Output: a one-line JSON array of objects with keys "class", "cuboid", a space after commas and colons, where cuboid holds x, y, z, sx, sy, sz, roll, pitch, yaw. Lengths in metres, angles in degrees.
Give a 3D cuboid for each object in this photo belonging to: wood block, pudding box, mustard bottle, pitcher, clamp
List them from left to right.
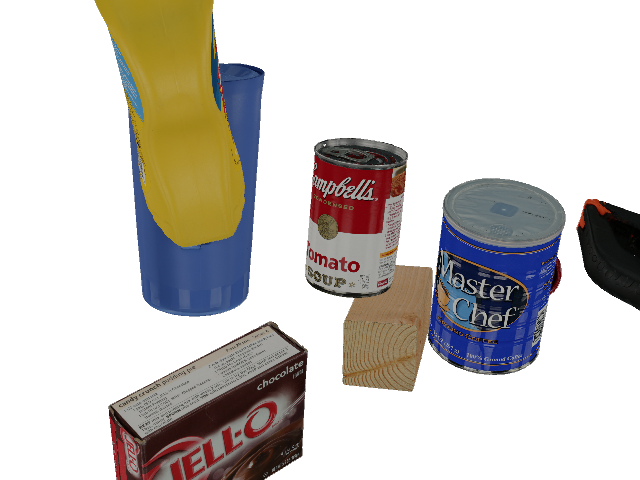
[{"class": "mustard bottle", "cuboid": [-0.077, -0.091, 0.543, 0.058, 0.096, 0.191, -11, -39, -6]}, {"class": "pitcher", "cuboid": [-0.123, -0.050, 1.041, 0.145, 0.243, 0.148, 16, 22, 38]}, {"class": "pudding box", "cuboid": [-0.061, 0.108, 0.599, 0.113, 0.090, 0.039, -28, 49, -33]}, {"class": "wood block", "cuboid": [0.091, 0.108, 1.386, 0.091, 0.090, 0.206, 4, 19, 10]}, {"class": "clamp", "cuboid": [0.243, 0.030, 0.714, 0.120, 0.039, 0.171, -5, 44, -26]}]

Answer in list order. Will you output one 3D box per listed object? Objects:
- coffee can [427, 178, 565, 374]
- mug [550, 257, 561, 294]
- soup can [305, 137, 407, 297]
[{"class": "coffee can", "cuboid": [0.151, 0.031, 0.933, 0.103, 0.140, 0.103, 2, 33, -1]}, {"class": "mug", "cuboid": [0.206, 0.034, 1.178, 0.117, 0.081, 0.093, 6, 25, 4]}, {"class": "soup can", "cuboid": [0.025, -0.017, 0.783, 0.068, 0.102, 0.068, 4, 21, -2]}]
